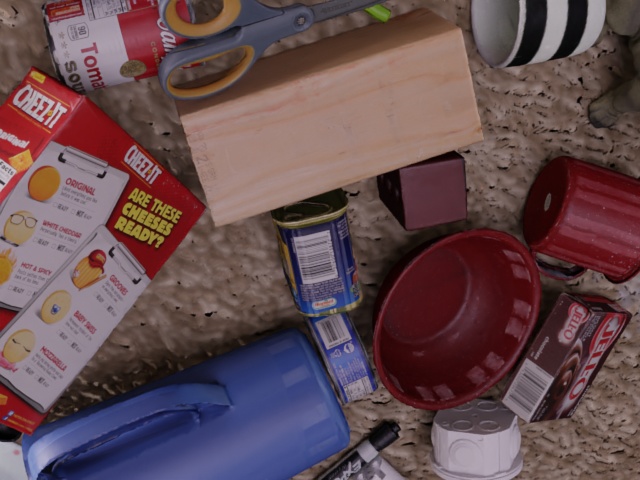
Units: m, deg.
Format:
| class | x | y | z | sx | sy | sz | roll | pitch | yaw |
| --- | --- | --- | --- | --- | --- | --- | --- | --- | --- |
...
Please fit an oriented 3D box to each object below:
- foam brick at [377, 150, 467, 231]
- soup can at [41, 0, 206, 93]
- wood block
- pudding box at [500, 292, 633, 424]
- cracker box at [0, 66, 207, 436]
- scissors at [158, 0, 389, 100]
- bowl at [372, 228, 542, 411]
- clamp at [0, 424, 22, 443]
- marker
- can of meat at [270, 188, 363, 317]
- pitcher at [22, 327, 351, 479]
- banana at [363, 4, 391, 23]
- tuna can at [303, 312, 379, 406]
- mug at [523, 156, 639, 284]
| class | x | y | z | sx | sy | sz | roll | pitch | yaw |
| --- | --- | --- | --- | --- | --- | --- | --- | --- | --- |
| foam brick | 0.078 | -0.047 | 0.832 | 0.051 | 0.078 | 0.053 | -11 | 112 | -9 |
| soup can | -0.138 | -0.146 | 0.756 | 0.102 | 0.068 | 0.068 | -14 | 113 | -6 |
| wood block | 0.003 | -0.093 | 0.792 | 0.206 | 0.091 | 0.090 | -18 | 113 | -5 |
| pudding box | 0.212 | 0.100 | 0.914 | 0.089 | 0.039 | 0.113 | 8 | 116 | -52 |
| cracker box | -0.201 | 0.013 | 0.740 | 0.213 | 0.072 | 0.164 | -54 | 146 | -7 |
| scissors | -0.027 | -0.165 | 0.735 | 0.201 | 0.016 | 0.096 | -31 | 134 | -8 |
| bowl | 0.101 | 0.056 | 0.875 | 0.161 | 0.055 | 0.162 | -12 | 117 | -25 |
| clamp | -0.341 | 0.130 | 0.809 | 0.210 | 0.164 | 0.036 | 1 | 73 | 15 |
| marker | 0.023 | 0.203 | 0.949 | 0.121 | 0.020 | 0.020 | -41 | 113 | 6 |
| can of meat | -0.005 | 0.001 | 0.821 | 0.057 | 0.102 | 0.084 | -13 | 115 | -5 |
| pitcher | -0.105 | 0.160 | 0.845 | 0.242 | 0.149 | 0.145 | -25 | 103 | -5 |
| banana | 0.020 | -0.256 | 0.763 | 0.069 | 0.037 | 0.198 | -3 | 111 | -14 |
| tuna can | 0.016 | 0.089 | 0.867 | 0.033 | 0.086 | 0.086 | -24 | 113 | -3 |
| mug | 0.214 | -0.012 | 0.873 | 0.081 | 0.093 | 0.117 | 17 | 134 | -12 |
